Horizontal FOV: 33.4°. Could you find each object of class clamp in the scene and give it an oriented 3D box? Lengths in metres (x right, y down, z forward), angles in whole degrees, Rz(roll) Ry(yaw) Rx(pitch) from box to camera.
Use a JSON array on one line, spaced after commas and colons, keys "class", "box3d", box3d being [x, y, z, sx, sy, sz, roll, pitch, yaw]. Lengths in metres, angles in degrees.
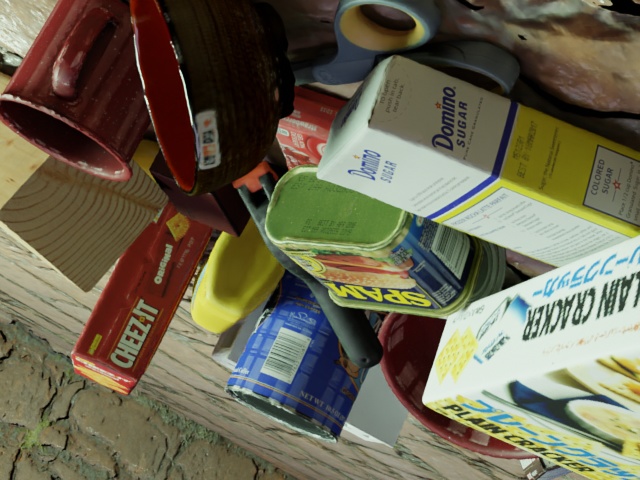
[{"class": "clamp", "box3d": [-0.005, 0.001, 0.765, 0.171, 0.039, 0.120, 57, -169, -31]}]

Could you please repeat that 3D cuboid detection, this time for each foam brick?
[{"class": "foam brick", "box3d": [-0.076, -0.046, 0.750, 0.053, 0.051, 0.078, 21, 164, 18]}]

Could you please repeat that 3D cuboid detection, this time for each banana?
[{"class": "banana", "box3d": [-0.157, -0.058, 0.868, 0.069, 0.037, 0.198, 14, 170, -22]}]

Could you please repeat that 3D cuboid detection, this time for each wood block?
[{"class": "wood block", "box3d": [-0.213, -0.053, 0.774, 0.206, 0.090, 0.090, 26, 162, 49]}]

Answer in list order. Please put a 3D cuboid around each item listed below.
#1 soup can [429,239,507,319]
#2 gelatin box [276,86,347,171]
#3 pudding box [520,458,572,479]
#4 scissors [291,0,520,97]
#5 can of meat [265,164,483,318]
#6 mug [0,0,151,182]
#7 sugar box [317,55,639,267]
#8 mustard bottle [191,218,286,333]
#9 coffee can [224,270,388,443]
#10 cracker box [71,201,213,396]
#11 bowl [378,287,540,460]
[{"class": "soup can", "box3d": [0.061, 0.014, 0.697, 0.102, 0.068, 0.068, 8, 156, 47]}, {"class": "gelatin box", "box3d": [0.015, -0.051, 0.631, 0.073, 0.030, 0.089, 21, 164, 14]}, {"class": "pudding box", "box3d": [0.223, 0.162, 0.875, 0.113, 0.039, 0.090, -19, 161, -3]}, {"class": "scissors", "box3d": [0.002, -0.096, 0.529, 0.202, 0.016, 0.096, 11, 160, 39]}, {"class": "can of meat", "box3d": [0.030, -0.001, 0.616, 0.102, 0.057, 0.083, 4, 156, 37]}, {"class": "mug", "box3d": [-0.134, -0.096, 0.621, 0.093, 0.081, 0.117, 25, 165, 2]}, {"class": "sugar box", "box3d": [0.095, -0.029, 0.522, 0.176, 0.048, 0.093, 23, 164, -10]}, {"class": "mustard bottle", "box3d": [-0.073, 0.031, 0.906, 0.058, 0.096, 0.192, 27, 164, -6]}, {"class": "coffee can", "box3d": [-0.003, 0.082, 0.883, 0.103, 0.140, 0.103, 23, 164, 7]}, {"class": "cracker box", "box3d": [-0.173, 0.060, 1.029, 0.072, 0.164, 0.214, 25, 165, -7]}, {"class": "bowl", "box3d": [0.126, 0.086, 0.787, 0.162, 0.055, 0.162, 18, 133, 19]}]
